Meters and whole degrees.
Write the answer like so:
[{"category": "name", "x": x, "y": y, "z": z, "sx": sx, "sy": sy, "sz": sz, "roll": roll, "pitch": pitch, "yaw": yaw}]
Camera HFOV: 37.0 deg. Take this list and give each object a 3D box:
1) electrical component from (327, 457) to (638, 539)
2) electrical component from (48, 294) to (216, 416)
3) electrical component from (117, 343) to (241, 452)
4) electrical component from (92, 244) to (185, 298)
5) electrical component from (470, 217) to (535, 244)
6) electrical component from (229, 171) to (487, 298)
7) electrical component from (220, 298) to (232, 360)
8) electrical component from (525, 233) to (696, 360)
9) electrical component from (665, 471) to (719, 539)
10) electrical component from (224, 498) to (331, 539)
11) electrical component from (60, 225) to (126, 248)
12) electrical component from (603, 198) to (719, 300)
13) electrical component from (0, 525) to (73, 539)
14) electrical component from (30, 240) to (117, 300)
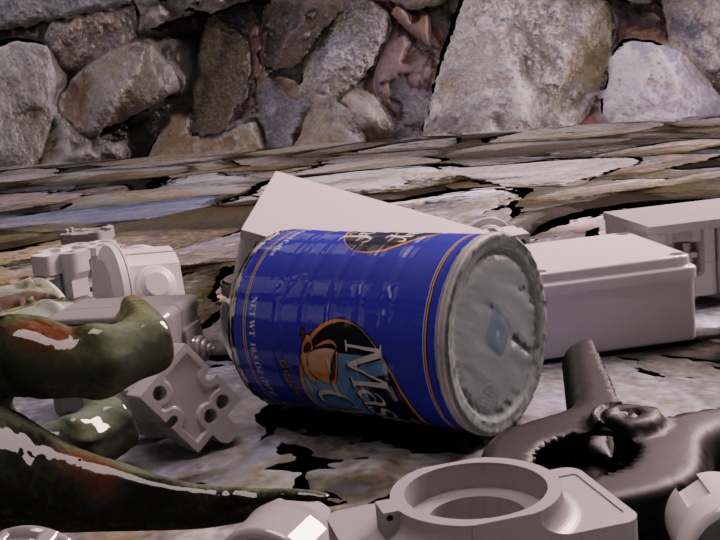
[{"category": "electrical component", "x": 0.039, "y": 0.096, "z": 0.343, "sx": 0.089, "sy": 0.055, "sz": 0.050, "roll": -8, "pitch": 11, "yaw": -13}, {"category": "electrical component", "x": -0.136, "y": 0.052, "z": 0.648, "sx": 0.096, "sy": 0.061, "sz": 0.061, "roll": -3, "pitch": 11, "yaw": 13}, {"category": "electrical component", "x": -0.102, "y": 0.067, "z": 0.576, "sx": 0.055, "sy": 0.066, "sz": 0.048, "roll": -4, "pitch": 42, "yaw": 56}, {"category": "electrical component", "x": -0.163, "y": 0.020, "z": 0.785, "sx": 0.051, "sy": 0.080, "sz": 0.080, "roll": -6, "pitch": 10, "yaw": -28}, {"category": "electrical component", "x": 0.117, "y": -0.019, "z": 0.936, "sx": 0.066, "sy": 0.048, "sz": 0.055, "roll": -8, "pitch": 18, "yaw": -12}, {"category": "electrical component", "x": 0.000, "y": 0.000, "z": 0.705, "sx": 0.150, "sy": 0.061, "sz": 0.089, "roll": 16, "pitch": 31, "yaw": 2}, {"category": "electrical component", "x": -0.060, "y": 0.027, "z": 0.755, "sx": 0.077, "sy": 0.044, "sz": 0.079, "roll": -10, "pitch": 30, "yaw": -22}, {"category": "electrical component", "x": 0.149, "y": 0.015, "z": 0.708, "sx": 0.109, "sy": 0.056, "sz": 0.108, "roll": -7, "pitch": 11, "yaw": -7}, {"category": "electrical component", "x": 0.126, "y": 0.092, "z": 0.368, "sx": 0.040, "sy": 0.040, "sz": 0.046, "roll": -4, "pitch": 6, "yaw": 6}, {"category": "electrical component", "x": -0.031, "y": 0.106, "z": 0.361, "sx": 0.043, "sy": 0.043, "sz": 0.062, "roll": -1, "pitch": 13, "yaw": 24}, {"category": "electrical component", "x": -0.258, "y": -0.010, "z": 1.030, "sx": 0.081, "sy": 0.063, "sz": 0.042, "roll": -4, "pitch": 10, "yaw": 8}, {"category": "electrical component", "x": 0.268, "y": -0.016, "z": 0.795, "sx": 0.150, "sy": 0.061, "sz": 0.089, "roll": -7, "pitch": 11, "yaw": -7}, {"category": "electrical component", "x": -0.115, "y": 0.117, "z": 0.349, "sx": 0.048, "sy": 0.048, "sz": 0.062, "roll": -3, "pitch": 17, "yaw": 12}, {"category": "electrical component", "x": -0.247, "y": 0.008, "z": 0.946, "sx": 0.058, "sy": 0.057, "sz": 0.078, "roll": 3, "pitch": 14, "yaw": 40}]
